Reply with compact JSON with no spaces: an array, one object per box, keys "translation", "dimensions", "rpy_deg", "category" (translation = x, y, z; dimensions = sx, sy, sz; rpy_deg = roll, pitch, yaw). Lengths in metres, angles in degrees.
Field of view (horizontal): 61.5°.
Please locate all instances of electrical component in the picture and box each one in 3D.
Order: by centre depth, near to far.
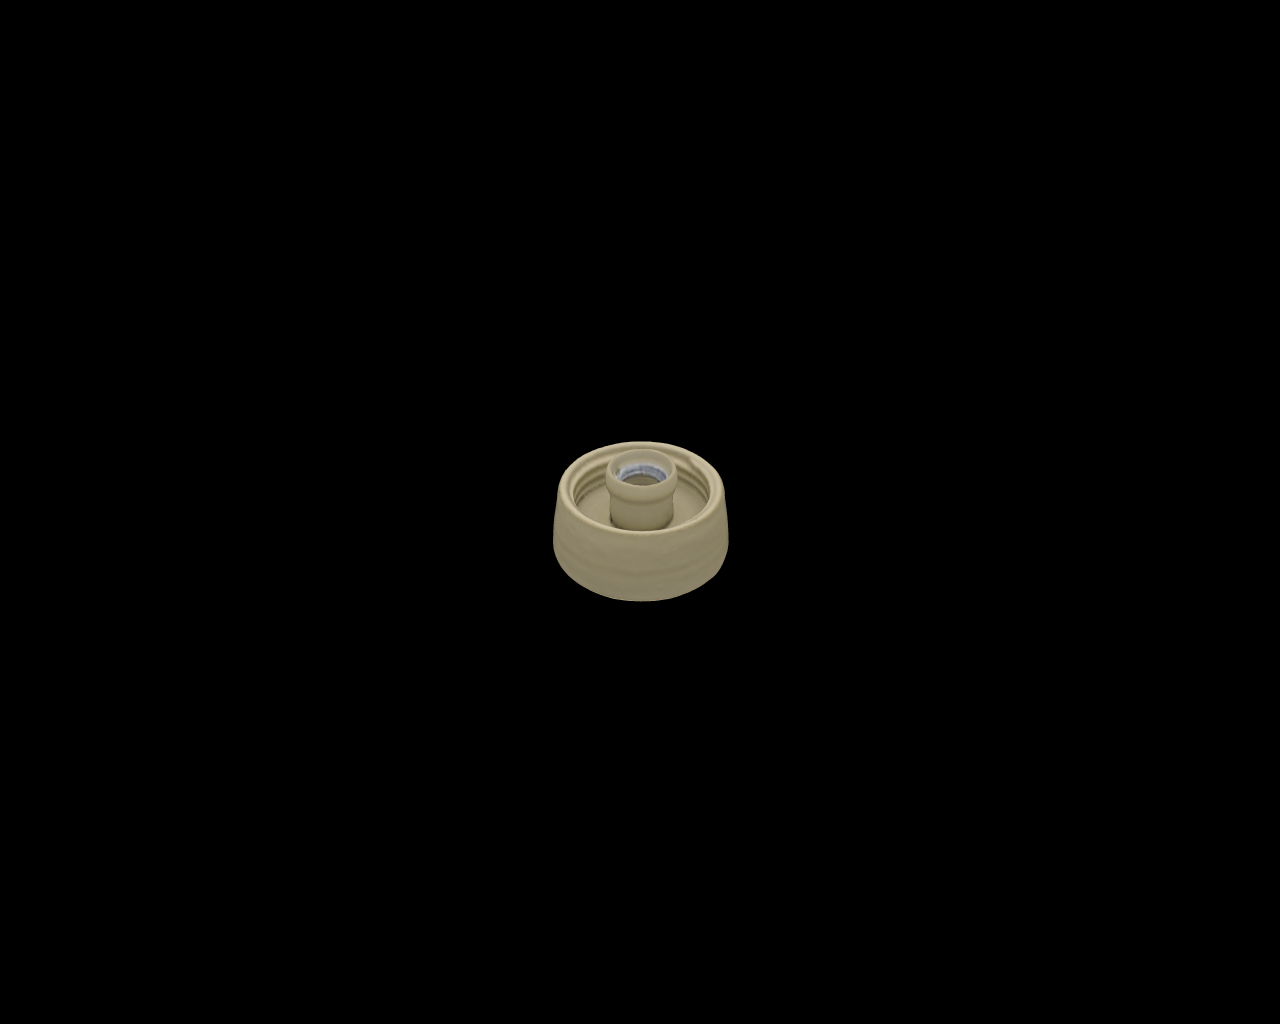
[{"translation":[0.001,-0.003,0.650],"dimensions":[0.108,0.060,0.108],"rpy_deg":[0,36,0],"category":"electrical component"}]
